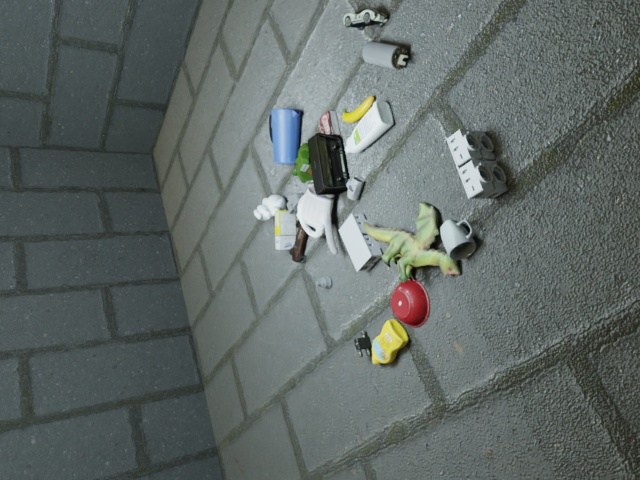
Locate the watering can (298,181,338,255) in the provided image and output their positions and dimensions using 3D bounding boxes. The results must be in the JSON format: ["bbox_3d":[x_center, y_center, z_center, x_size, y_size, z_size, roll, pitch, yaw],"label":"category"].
[{"bbox_3d":[0.006,-0.103,2.056,0.353,0.104,0.220,44,125,49],"label":"watering can"}]

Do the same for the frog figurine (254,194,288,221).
[{"bbox_3d":[-0.232,-0.150,2.373,0.140,0.160,0.120,48,129,44],"label":"frog figurine"}]

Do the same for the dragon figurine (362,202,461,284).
[{"bbox_3d":[0.295,-0.011,1.653,0.240,0.121,0.418,-54,48,19],"label":"dragon figurine"}]
